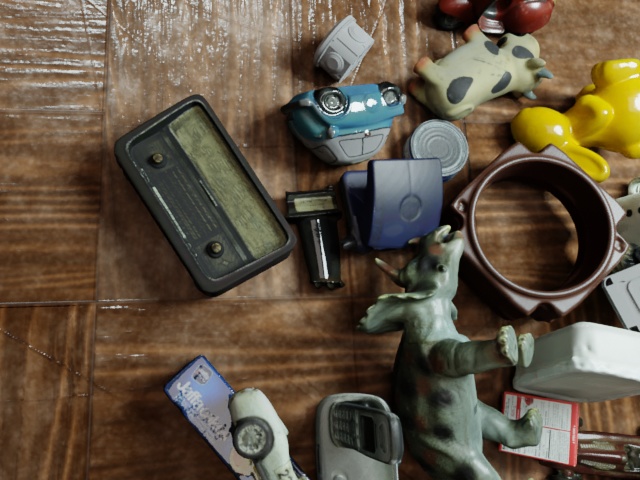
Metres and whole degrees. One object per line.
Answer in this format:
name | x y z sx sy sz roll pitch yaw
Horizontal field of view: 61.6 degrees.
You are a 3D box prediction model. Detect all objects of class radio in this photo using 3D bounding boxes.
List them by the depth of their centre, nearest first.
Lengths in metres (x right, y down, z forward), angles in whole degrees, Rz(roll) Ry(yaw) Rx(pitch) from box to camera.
radio | -0.143 -0.050 0.665 0.131 0.073 0.229 -32 83 -14

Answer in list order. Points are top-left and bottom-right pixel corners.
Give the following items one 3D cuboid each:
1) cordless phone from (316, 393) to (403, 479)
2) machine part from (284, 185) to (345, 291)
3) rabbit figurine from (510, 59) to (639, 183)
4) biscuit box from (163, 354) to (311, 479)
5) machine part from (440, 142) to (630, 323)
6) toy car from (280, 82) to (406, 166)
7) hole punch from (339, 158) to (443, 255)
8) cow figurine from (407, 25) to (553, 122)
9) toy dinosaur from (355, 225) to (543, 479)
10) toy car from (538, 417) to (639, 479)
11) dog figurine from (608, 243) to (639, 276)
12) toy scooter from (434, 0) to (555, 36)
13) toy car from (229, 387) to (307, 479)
cordless phone | 0.056 0.240 0.572 0.089 0.184 0.146 1 77 -13
machine part | -0.001 -0.002 0.695 0.084 0.039 0.139 -8 76 -19
rabbit figurine | 0.362 -0.153 0.760 0.173 0.122 0.162 -9 88 4
biscuit box | -0.093 0.224 0.615 0.059 0.063 0.202 -41 86 -16
machine part | 0.273 -0.011 0.700 0.201 0.087 0.201 -42 81 -8
toy car | 0.033 -0.149 0.709 0.162 0.109 0.102 -10 102 -22
hole punch | 0.097 -0.046 0.683 0.142 0.092 0.115 -6 80 -29
cow figurine | 0.236 -0.233 0.759 0.195 0.085 0.127 -34 78 -17
toy dinosaur | 0.149 0.191 0.626 0.131 0.192 0.404 -16 101 -55
toy car | 0.377 0.273 0.681 0.202 0.053 0.089 9 79 -7
dog figurine | 0.451 0.111 0.716 0.191 0.121 0.172 26 71 13
toy scooter | 0.265 -0.349 0.764 0.184 0.135 0.075 -3 76 -11
toy car | -0.038 0.246 0.547 0.056 0.073 0.201 -26 82 -15
